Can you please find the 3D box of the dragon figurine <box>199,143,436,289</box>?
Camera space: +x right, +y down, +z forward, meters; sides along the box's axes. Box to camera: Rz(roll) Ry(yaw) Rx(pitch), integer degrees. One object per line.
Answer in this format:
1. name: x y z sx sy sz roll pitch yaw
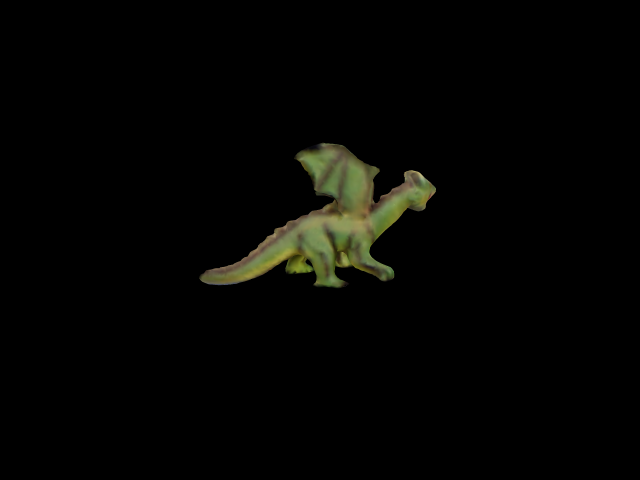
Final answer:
1. dragon figurine: 0.003 -0.043 0.850 0.411 0.239 0.124 -5 20 -12
